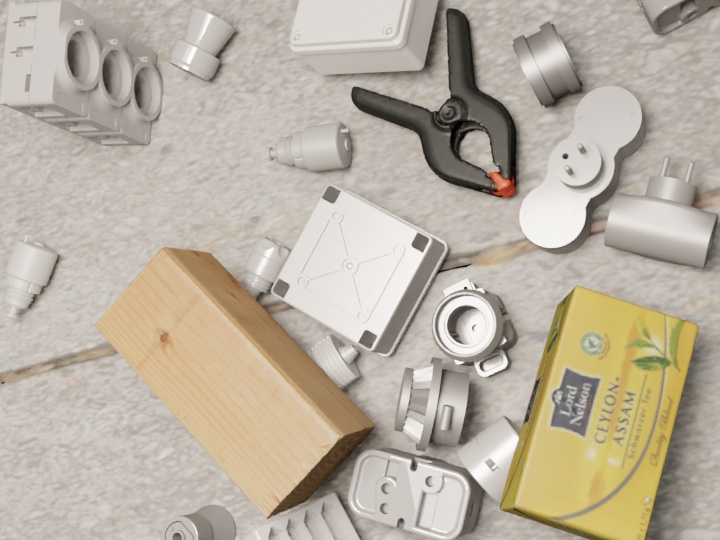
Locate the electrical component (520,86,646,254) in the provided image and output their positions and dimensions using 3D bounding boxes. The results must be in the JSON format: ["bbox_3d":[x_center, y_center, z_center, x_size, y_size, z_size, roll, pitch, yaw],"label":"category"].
[{"bbox_3d":[0.172,-0.080,0.841,0.052,0.074,0.138,31,93,21],"label":"electrical component"}]

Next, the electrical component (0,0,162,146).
[{"bbox_3d":[-0.243,-0.172,0.959,0.062,0.150,0.089,1,83,21],"label":"electrical component"}]

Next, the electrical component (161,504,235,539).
[{"bbox_3d":[-0.139,0.224,0.914,0.044,0.065,0.044,-3,82,19],"label":"electrical component"}]

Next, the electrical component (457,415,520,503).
[{"bbox_3d":[0.112,0.147,0.842,0.047,0.055,0.055,-43,71,5],"label":"electrical component"}]

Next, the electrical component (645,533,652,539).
[{"bbox_3d":[0.193,0.221,0.810,0.065,0.044,0.044,-36,73,7],"label":"electrical component"}]

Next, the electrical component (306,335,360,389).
[{"bbox_3d":[-0.036,0.089,0.907,0.081,0.043,0.043,-36,73,12],"label":"electrical component"}]

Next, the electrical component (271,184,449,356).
[{"bbox_3d":[0.000,0.000,0.900,0.109,0.056,0.108,29,93,21],"label":"electrical component"}]

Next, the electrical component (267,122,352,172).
[{"bbox_3d":[-0.043,-0.105,0.938,0.078,0.040,0.040,-5,81,19],"label":"electrical component"}]

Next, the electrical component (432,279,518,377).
[{"bbox_3d":[0.090,0.046,0.861,0.058,0.057,0.078,-27,75,14],"label":"electrical component"}]

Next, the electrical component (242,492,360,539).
[{"bbox_3d":[-0.057,0.230,0.885,0.047,0.083,0.075,60,141,16],"label":"electrical component"}]

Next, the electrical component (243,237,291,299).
[{"bbox_3d":[-0.086,0.004,0.942,0.035,0.035,0.061,30,96,21],"label":"electrical component"}]

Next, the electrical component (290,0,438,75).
[{"bbox_3d":[0.007,-0.226,0.912,0.109,0.056,0.108,4,73,31],"label":"electrical component"}]

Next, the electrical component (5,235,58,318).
[{"bbox_3d":[-0.317,0.007,1.019,0.040,0.040,0.078,21,90,21],"label":"electrical component"}]

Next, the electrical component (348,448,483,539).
[{"bbox_3d":[0.046,0.177,0.858,0.095,0.059,0.053,12,87,20],"label":"electrical component"}]

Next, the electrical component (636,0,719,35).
[{"bbox_3d":[0.261,-0.236,0.842,0.095,0.054,0.059,-27,75,14],"label":"electrical component"}]

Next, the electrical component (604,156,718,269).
[{"bbox_3d":[0.237,-0.048,0.829,0.077,0.044,0.079,15,88,21],"label":"electrical component"}]

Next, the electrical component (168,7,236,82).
[{"bbox_3d":[-0.146,-0.206,0.986,0.045,0.045,0.055,27,92,21],"label":"electrical component"}]
